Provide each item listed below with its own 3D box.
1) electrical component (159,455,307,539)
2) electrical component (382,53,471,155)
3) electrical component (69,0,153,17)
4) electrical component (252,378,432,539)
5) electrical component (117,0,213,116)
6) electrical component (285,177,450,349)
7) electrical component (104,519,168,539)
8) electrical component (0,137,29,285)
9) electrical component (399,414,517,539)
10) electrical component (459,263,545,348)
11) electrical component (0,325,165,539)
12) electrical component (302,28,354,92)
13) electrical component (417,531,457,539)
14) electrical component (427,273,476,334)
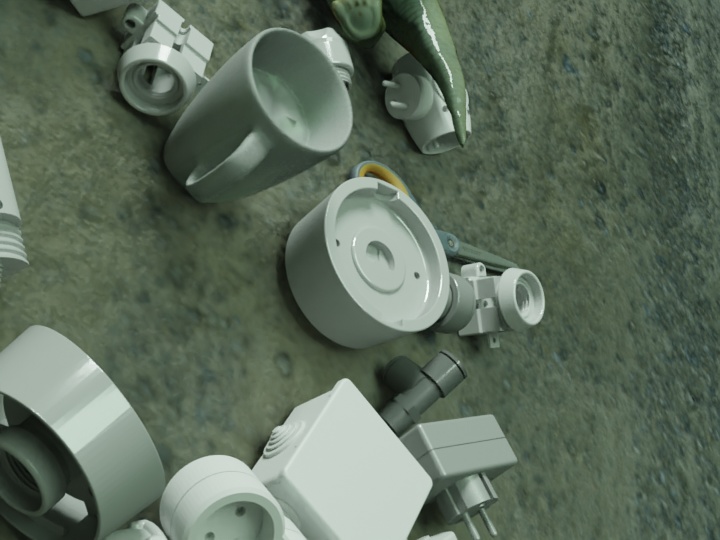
[{"bbox_3d":[-0.054,0.149,0.556,0.052,0.074,0.138,-38,118,-12],"label":"electrical component"},{"bbox_3d":[0.047,-0.139,0.871,0.079,0.044,0.077,-1,68,-49],"label":"electrical component"},{"bbox_3d":[-0.166,-0.226,0.635,0.108,0.056,0.108,63,15,-68],"label":"electrical component"},{"bbox_3d":[-0.014,0.127,0.625,0.099,0.048,0.099,51,38,-12],"label":"electrical component"},{"bbox_3d":[-0.123,-0.128,0.668,0.066,0.048,0.055,38,35,-28],"label":"electrical component"},{"bbox_3d":[0.000,0.000,0.712,0.108,0.060,0.108,23,54,-35],"label":"electrical component"},{"bbox_3d":[-0.120,0.144,0.498,0.062,0.048,0.048,0,67,-41],"label":"electrical component"},{"bbox_3d":[-0.190,-0.028,0.527,0.043,0.043,0.081,-1,68,-49],"label":"electrical component"},{"bbox_3d":[0.065,0.140,0.698,0.083,0.047,0.075,2,53,-48],"label":"electrical component"},{"bbox_3d":[0.106,0.025,0.816,0.048,0.055,0.066,1,81,-48],"label":"electrical component"},{"bbox_3d":[-0.134,0.076,0.485,0.099,0.099,0.064,55,44,-7],"label":"electrical component"},{"bbox_3d":[-0.025,-0.142,0.791,0.043,0.043,0.062,5,65,-48],"label":"electrical component"},{"bbox_3d":[0.052,0.198,0.663,0.040,0.040,0.078,-15,79,-52],"label":"electrical component"},{"bbox_3d":[0.050,0.021,0.772,0.055,0.045,0.045,16,56,-43],"label":"electrical component"}]
